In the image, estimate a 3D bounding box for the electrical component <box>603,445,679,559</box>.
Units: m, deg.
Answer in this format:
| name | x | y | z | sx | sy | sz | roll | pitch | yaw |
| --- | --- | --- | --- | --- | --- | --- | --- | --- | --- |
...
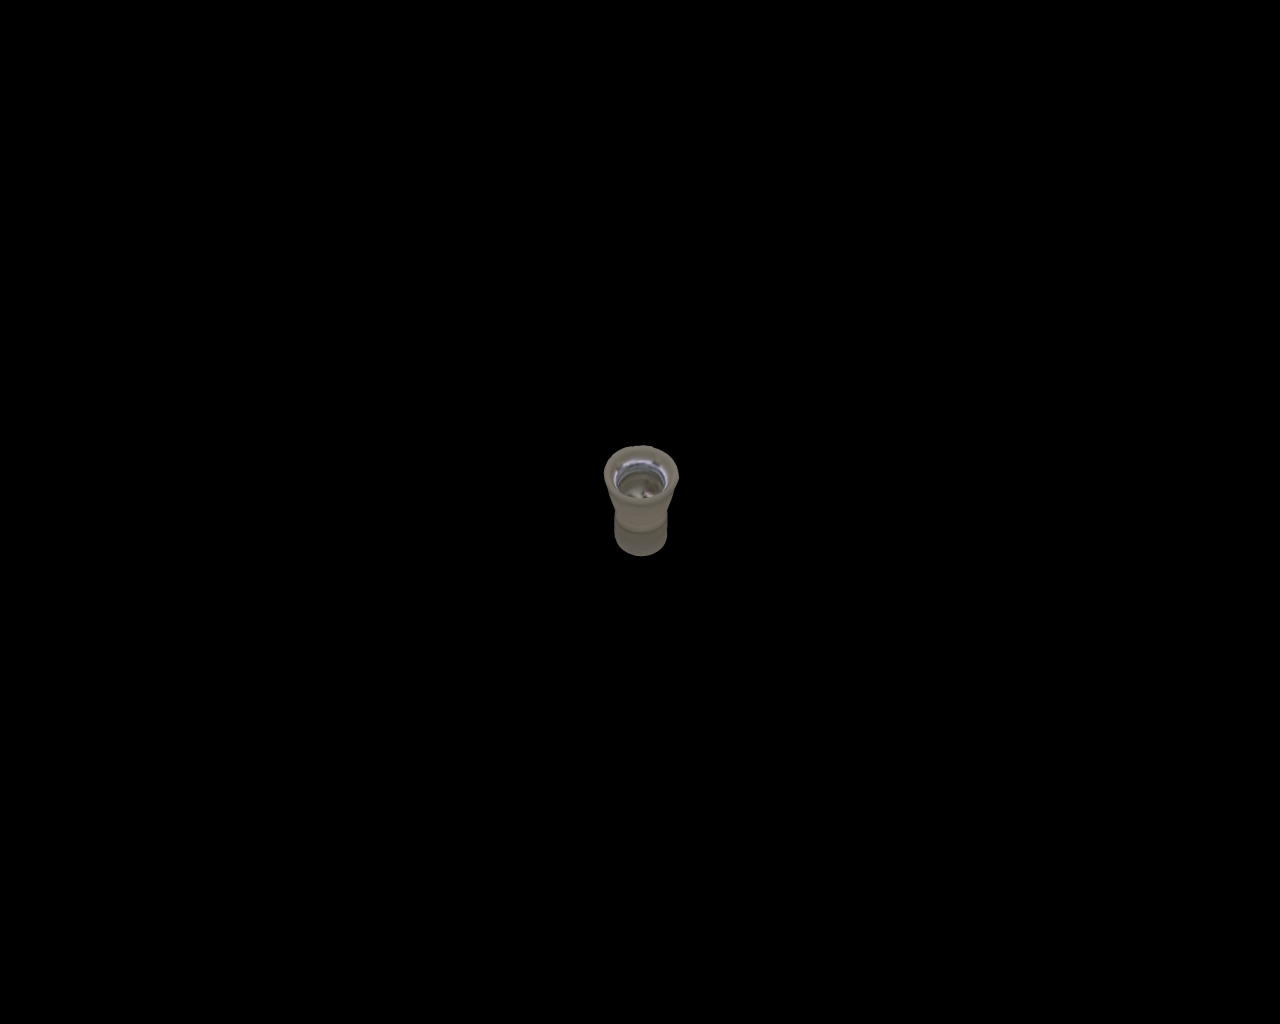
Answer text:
| name | x | y | z | sx | sy | sz | roll | pitch | yaw |
| --- | --- | --- | --- | --- | --- | --- | --- | --- | --- |
| electrical component | 0.001 | -0.003 | 0.650 | 0.044 | 0.044 | 0.065 | 0 | -41 | 0 |
